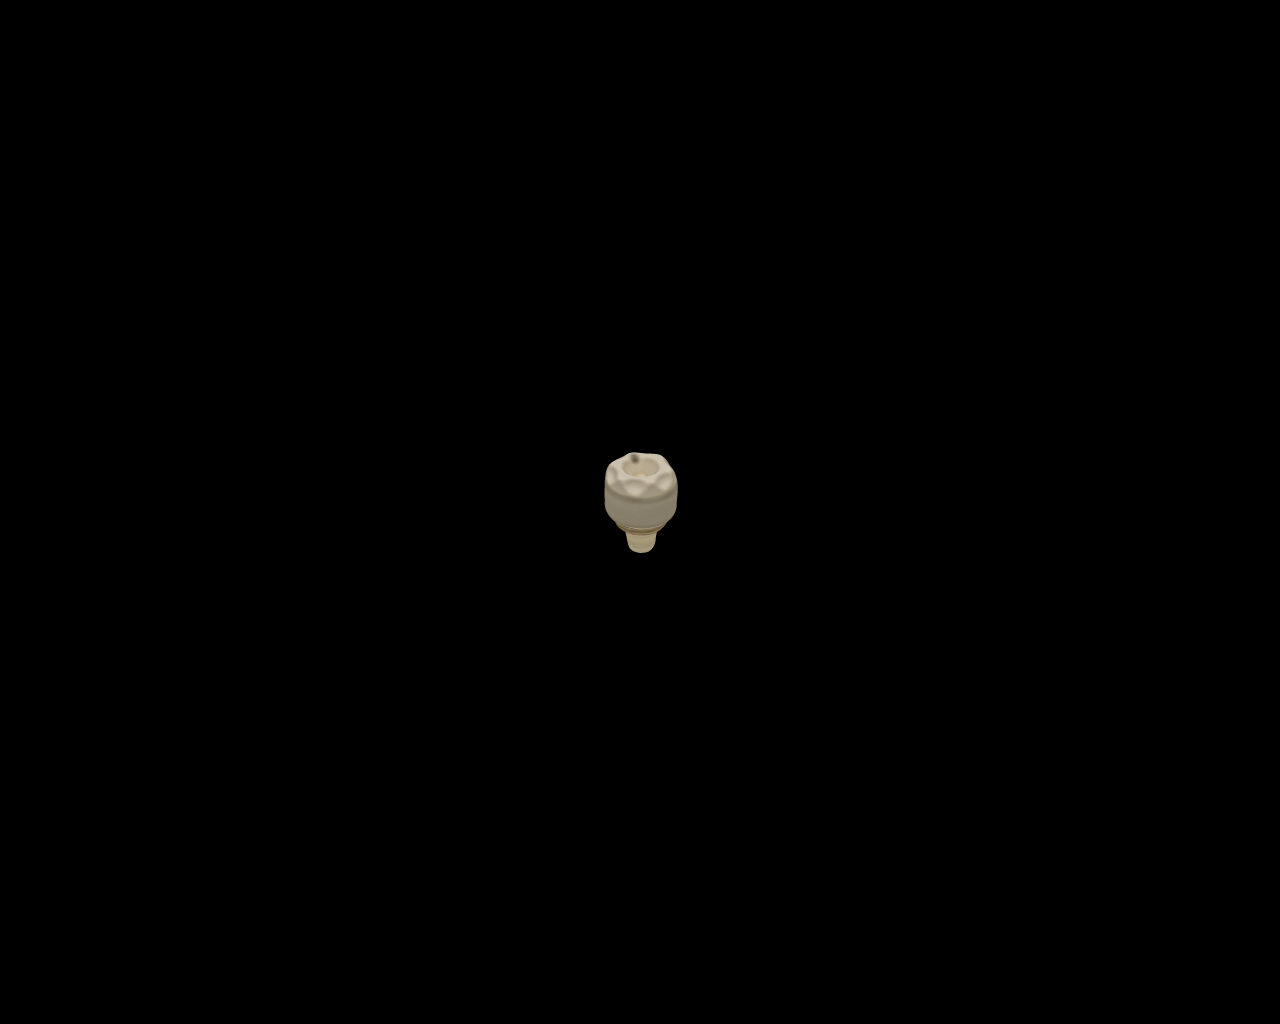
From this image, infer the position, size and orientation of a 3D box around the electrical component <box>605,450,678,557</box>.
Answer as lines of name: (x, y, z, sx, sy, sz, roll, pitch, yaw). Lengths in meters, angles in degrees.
electrical component: (0.001, -0.003, 0.650, 0.043, 0.062, 0.043, 0, 34, 0)
